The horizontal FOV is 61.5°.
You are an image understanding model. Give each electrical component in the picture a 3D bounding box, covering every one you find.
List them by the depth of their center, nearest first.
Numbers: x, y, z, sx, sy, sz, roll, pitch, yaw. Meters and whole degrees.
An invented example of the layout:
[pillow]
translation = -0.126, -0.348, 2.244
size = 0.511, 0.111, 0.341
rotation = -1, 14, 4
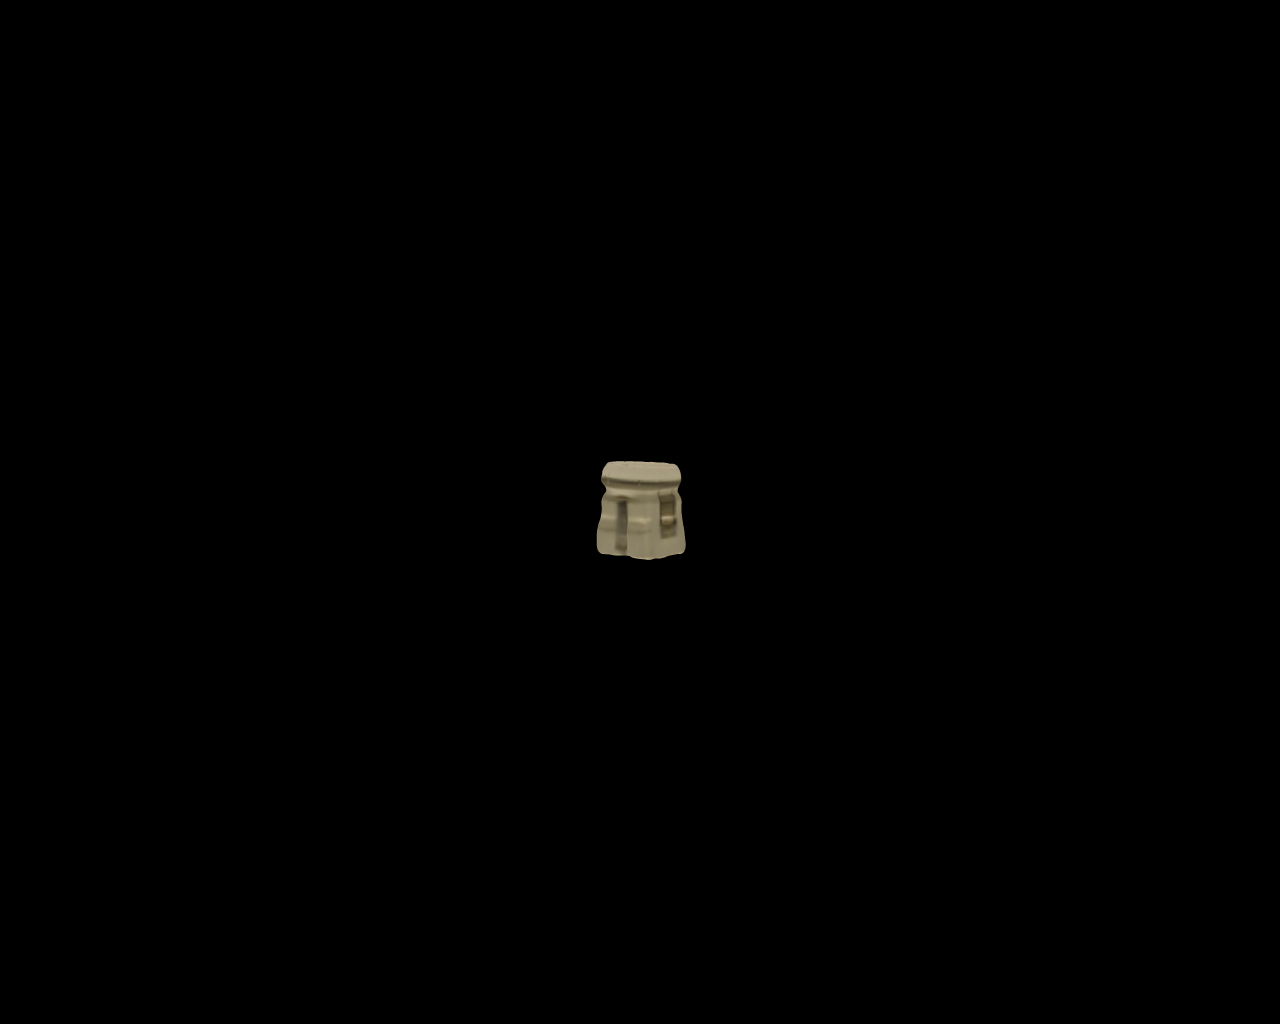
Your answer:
[electrical component]
translation = 0.001, -0.003, 0.650
size = 0.066, 0.055, 0.048
rotation = 5, 8, 40
